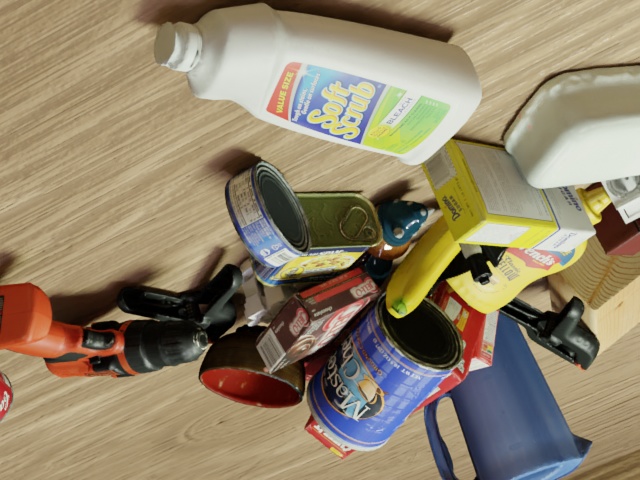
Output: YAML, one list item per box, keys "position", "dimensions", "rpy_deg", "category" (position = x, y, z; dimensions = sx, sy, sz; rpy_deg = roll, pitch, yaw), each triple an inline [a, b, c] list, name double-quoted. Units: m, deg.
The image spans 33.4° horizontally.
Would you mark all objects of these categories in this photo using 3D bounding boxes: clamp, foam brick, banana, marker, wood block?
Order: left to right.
- position: [-0.137, 0.071, 1.068]
  dimensions: [0.120, 0.039, 0.171]
  rpy_deg: [-4, 155, -6]
  category: "clamp"
- position: [0.117, 0.014, 1.046]
  dimensions: [0.197, 0.037, 0.070]
  rpy_deg: [-50, -161, -30]
  category: "banana"
- position: [0.132, -0.013, 0.993]
  dimensions: [0.020, 0.121, 0.020]
  rpy_deg: [-16, 157, -7]
  category: "marker"
- position: [0.284, 0.105, 1.279]
  dimensions: [0.209, 0.036, 0.165]
  rpy_deg: [37, 163, -35]
  category: "clamp"
- position: [0.342, 0.059, 1.311]
  dimensions: [0.091, 0.090, 0.206]
  rpy_deg: [-38, 155, -2]
  category: "wood block"
- position: [0.329, -0.028, 1.162]
  dimensions: [0.052, 0.078, 0.051]
  rpy_deg: [2, 146, -39]
  category: "foam brick"

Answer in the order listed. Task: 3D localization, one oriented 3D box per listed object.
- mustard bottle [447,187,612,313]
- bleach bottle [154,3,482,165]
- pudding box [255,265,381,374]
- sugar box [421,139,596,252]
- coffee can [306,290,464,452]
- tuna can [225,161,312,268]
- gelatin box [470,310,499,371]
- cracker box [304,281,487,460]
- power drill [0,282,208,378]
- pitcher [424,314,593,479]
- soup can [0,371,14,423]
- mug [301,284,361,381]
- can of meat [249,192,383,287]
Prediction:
- position: [0.226, 0.000, 1.143]
  dimensions: [0.192, 0.058, 0.096]
  rpy_deg: [-34, 115, 26]
  category: "mustard bottle"
- position: [-0.005, -0.113, 0.760]
  dimensions: [0.250, 0.068, 0.103]
  rpy_deg: [4, 146, -38]
  category: "bleach bottle"
- position: [-0.003, 0.077, 1.038]
  dimensions: [0.089, 0.039, 0.114]
  rpy_deg: [-21, 162, -35]
  category: "pudding box"
- position: [0.180, -0.040, 1.007]
  dimensions: [0.175, 0.093, 0.048]
  rpy_deg: [7, 144, -44]
  category: "sugar box"
- position: [0.064, 0.132, 1.077]
  dimensions: [0.102, 0.103, 0.140]
  rpy_deg: [2, 137, -39]
  category: "coffee can"
- position: [-0.043, -0.020, 0.890]
  dimensions: [0.034, 0.086, 0.086]
  rpy_deg: [-27, 155, 18]
  category: "tuna can"
- position: [0.171, 0.121, 1.277]
  dimensions: [0.030, 0.073, 0.089]
  rpy_deg: [28, 148, -26]
  category: "gelatin box"
- position: [0.092, 0.141, 1.237]
  dimensions: [0.214, 0.072, 0.164]
  rpy_deg: [-42, -169, 37]
  category: "cracker box"
- position: [-0.220, 0.087, 0.965]
  dimensions: [0.185, 0.057, 0.187]
  rpy_deg: [-11, 158, 28]
  category: "power drill"
- position: [0.215, 0.197, 1.338]
  dimensions: [0.148, 0.243, 0.145]
  rpy_deg: [3, 147, -40]
  category: "pitcher"
- position: [-0.340, 0.137, 1.015]
  dimensions: [0.068, 0.068, 0.102]
  rpy_deg: [-17, 155, -6]
  category: "soup can"
- position: [0.006, 0.094, 1.166]
  dimensions: [0.093, 0.081, 0.117]
  rpy_deg: [-19, 156, -3]
  category: "mug"
- position: [-0.006, 0.001, 0.998]
  dimensions: [0.101, 0.057, 0.084]
  rpy_deg: [-2, 152, -32]
  category: "can of meat"
